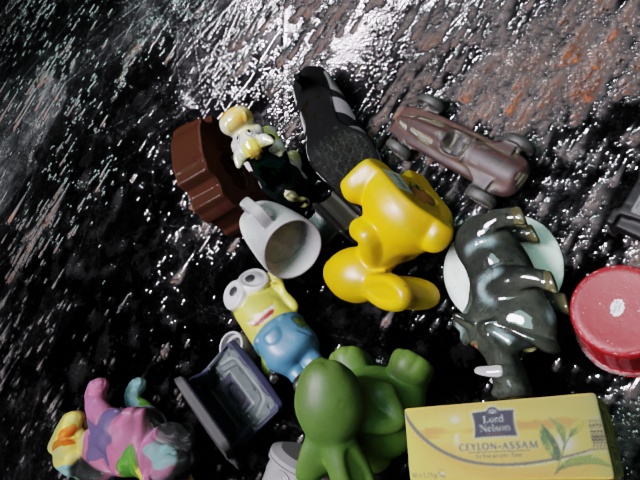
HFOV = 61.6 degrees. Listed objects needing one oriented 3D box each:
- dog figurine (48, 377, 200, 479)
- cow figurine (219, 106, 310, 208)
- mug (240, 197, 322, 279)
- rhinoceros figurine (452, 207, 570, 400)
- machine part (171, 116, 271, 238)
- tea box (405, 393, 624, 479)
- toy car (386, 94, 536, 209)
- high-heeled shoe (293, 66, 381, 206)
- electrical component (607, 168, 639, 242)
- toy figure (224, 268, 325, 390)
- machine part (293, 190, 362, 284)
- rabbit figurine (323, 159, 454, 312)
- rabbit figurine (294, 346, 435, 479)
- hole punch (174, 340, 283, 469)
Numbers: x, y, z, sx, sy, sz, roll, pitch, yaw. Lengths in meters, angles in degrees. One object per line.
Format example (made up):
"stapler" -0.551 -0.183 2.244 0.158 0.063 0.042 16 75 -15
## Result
"dog figurine" -0.256 0.296 0.729 0.219 0.108 0.191 37 92 35
"cow figurine" -0.073 -0.105 0.732 0.068 0.167 0.098 -34 54 12
"mug" -0.067 -0.014 0.687 0.081 0.109 0.107 -51 38 -4
"rhinoceros figurine" 0.180 0.058 0.530 0.112 0.073 0.190 -18 62 25
"machine part" -0.138 -0.092 0.772 0.056 0.179 0.179 -27 58 19
"tea box" 0.176 0.185 0.494 0.170 0.098 0.068 -15 63 30
"toy car" 0.162 -0.115 0.655 0.202 0.053 0.089 41 98 36
"high-heeled shoe" 0.032 -0.141 0.762 0.086 0.145 0.248 -30 85 16
"electrical component" 0.343 -0.016 0.498 0.119 0.047 0.075 37 94 39
"toy figure" -0.059 0.115 0.688 0.082 0.089 0.180 -27 58 -28
"machine part" -0.001 -0.002 0.725 0.139 0.039 0.084 -45 58 8
"rabbit figurine" 0.077 0.015 0.637 0.173 0.122 0.162 -48 60 26
"rabbit figurine" 0.024 0.176 0.551 0.121 0.170 0.159 7 75 36
"hole punch" -0.115 0.200 0.670 0.092 0.115 0.142 -37 76 -26
